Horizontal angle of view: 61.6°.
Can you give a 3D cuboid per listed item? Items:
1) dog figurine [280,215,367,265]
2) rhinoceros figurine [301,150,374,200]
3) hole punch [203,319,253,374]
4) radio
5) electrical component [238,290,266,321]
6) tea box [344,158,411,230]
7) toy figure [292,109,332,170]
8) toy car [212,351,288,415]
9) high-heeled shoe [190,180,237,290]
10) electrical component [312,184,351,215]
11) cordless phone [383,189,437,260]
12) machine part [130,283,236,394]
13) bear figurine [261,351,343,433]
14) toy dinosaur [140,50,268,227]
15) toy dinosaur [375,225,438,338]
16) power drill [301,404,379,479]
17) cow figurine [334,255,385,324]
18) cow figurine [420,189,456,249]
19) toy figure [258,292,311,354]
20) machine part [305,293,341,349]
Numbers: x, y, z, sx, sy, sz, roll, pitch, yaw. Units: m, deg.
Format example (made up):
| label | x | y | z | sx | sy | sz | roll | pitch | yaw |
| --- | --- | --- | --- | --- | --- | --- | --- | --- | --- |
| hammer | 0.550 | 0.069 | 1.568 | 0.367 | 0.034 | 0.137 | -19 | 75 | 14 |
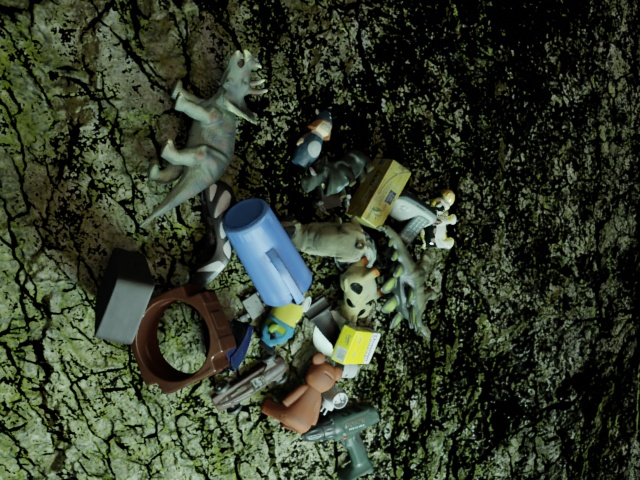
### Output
| label | x | y | z | sx | sy | sz | roll | pitch | yaw |
| --- | --- | --- | --- | --- | --- | --- | --- | --- | --- |
| dog figurine | -0.004 | 0.000 | 1.279 | 0.190 | 0.172 | 0.121 | 1 | 90 | -34 |
| rhinoceros figurine | 0.041 | -0.163 | 1.301 | 0.190 | 0.073 | 0.112 | -31 | 79 | -28 |
| hole punch | -0.213 | 0.241 | 1.247 | 0.092 | 0.142 | 0.115 | -3 | 93 | -33 |
| radio | -0.395 | 0.106 | 1.071 | 0.073 | 0.230 | 0.131 | 19 | 95 | -24 |
| electrical component | -0.165 | 0.157 | 1.311 | 0.094 | 0.021 | 0.063 | -34 | 113 | -15 |
| tea box | 0.145 | -0.118 | 1.364 | 0.068 | 0.098 | 0.169 | 30 | 88 | -26 |
| toy figure | -0.012 | -0.242 | 1.286 | 0.154 | 0.058 | 0.064 | -60 | 156 | -6 |
| toy car | -0.170 | 0.356 | 1.334 | 0.202 | 0.053 | 0.089 | -30 | 115 | -20 |
| high-heeled shoe | -0.260 | -0.011 | 1.199 | 0.145 | 0.086 | 0.248 | 38 | 79 | -24 |
| electrical component | 0.031 | -0.105 | 1.340 | 0.102 | 0.045 | 0.078 | -8 | 106 | -25 |
| cordless phone | 0.205 | -0.042 | 1.429 | 0.146 | 0.089 | 0.184 | 28 | 106 | -28 |
| machine part | -0.297 | 0.209 | 1.154 | 0.201 | 0.087 | 0.201 | -26 | 81 | 11 |
| bear figurine | -0.040 | 0.388 | 1.385 | 0.120 | 0.132 | 0.196 | 41 | 63 | -29 |
| toy dinosaur | -0.241 | -0.202 | 1.140 | 0.192 | 0.131 | 0.404 | 16 | 94 | -26 |
| toy dinosaur | 0.221 | 0.107 | 1.369 | 0.470 | 0.105 | 0.198 | 66 | 35 | -34 |
| power drill | 0.065 | 0.565 | 1.485 | 0.232 | 0.086 | 0.207 | -19 | 101 | -24 |
| cow figurine | 0.094 | 0.139 | 1.368 | 0.127 | 0.086 | 0.194 | -28 | 142 | -9 |
| cow figurine | 0.321 | -0.057 | 1.484 | 0.098 | 0.068 | 0.167 | -1 | 100 | -20 |
| toy figure | -0.092 | 0.188 | 1.321 | 0.089 | 0.082 | 0.180 | 37 | 86 | -27 |
| machine part | 0.015 | 0.212 | 1.390 | 0.084 | 0.039 | 0.139 | -31 | 93 | -22 |
